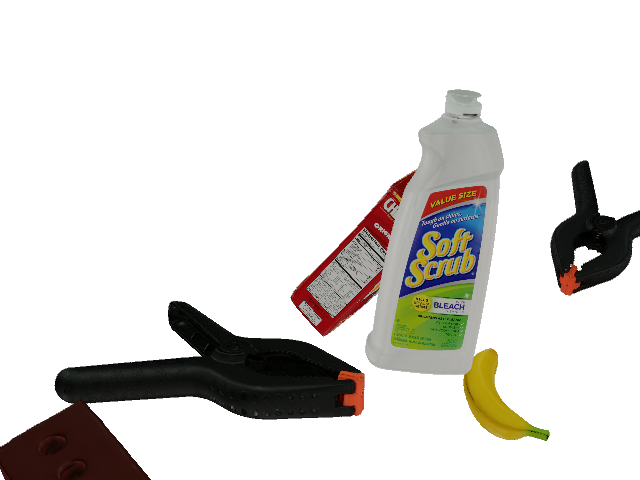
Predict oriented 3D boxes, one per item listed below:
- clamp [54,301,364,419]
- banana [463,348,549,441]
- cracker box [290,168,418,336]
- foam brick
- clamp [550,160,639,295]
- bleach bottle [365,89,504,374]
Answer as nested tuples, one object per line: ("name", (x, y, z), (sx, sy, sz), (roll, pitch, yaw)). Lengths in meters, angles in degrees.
("clamp", (-0.064, 0.090, 0.786), (0.210, 0.036, 0.164), (6, 20, 16))
("banana", (0.205, 0.185, 1.274), (0.069, 0.037, 0.198), (9, 23, -15))
("cracker box", (0.077, 0.001, 1.272), (0.214, 0.072, 0.163), (-48, -8, 34))
("foam brick", (-0.115, 0.128, 0.521), (0.052, 0.051, 0.078), (-29, 42, -25))
("clamp", (0.278, -0.016, 1.086), (0.120, 0.039, 0.171), (29, 53, 32))
("bleach bottle", (0.103, -0.008, 0.945), (0.102, 0.251, 0.068), (5, 19, -1))
